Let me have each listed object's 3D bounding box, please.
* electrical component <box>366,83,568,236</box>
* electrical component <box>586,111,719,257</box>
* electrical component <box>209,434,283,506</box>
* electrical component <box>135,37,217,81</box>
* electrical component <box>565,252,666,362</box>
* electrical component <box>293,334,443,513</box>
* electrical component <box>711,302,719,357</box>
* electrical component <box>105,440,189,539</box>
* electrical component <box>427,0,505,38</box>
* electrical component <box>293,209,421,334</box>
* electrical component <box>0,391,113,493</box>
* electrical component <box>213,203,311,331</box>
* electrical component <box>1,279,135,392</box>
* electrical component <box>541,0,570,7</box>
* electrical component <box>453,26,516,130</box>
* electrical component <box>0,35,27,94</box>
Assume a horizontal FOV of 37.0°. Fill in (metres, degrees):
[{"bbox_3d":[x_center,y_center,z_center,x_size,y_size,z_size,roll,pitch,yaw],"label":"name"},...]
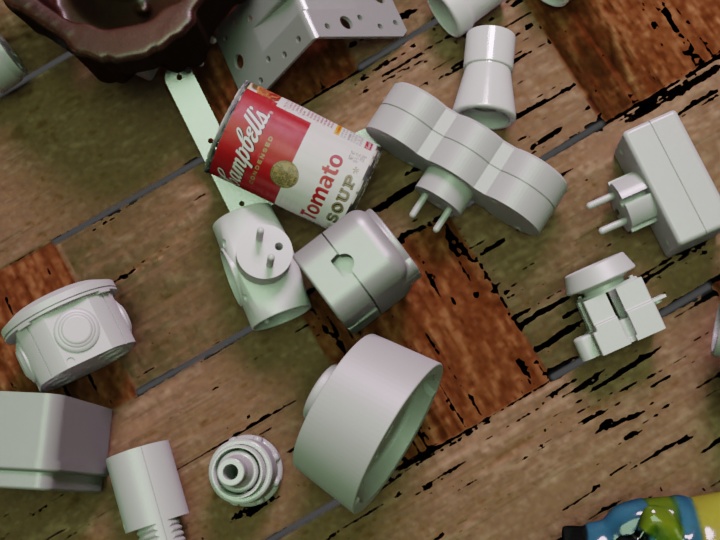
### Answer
[{"bbox_3d":[0.062,-0.061,0.726,0.138,0.052,0.073,32,85,10],"label":"electrical component"},{"bbox_3d":[0.189,-0.049,0.715,0.076,0.047,0.083,-24,79,1],"label":"electrical component"},{"bbox_3d":[-0.078,0.131,0.702,0.048,0.062,0.048,-1,80,5],"label":"electrical component"},{"bbox_3d":[-0.140,-0.170,0.766,0.077,0.047,0.065,26,84,9],"label":"electrical component"},{"bbox_3d":[0.165,0.021,0.707,0.066,0.048,0.055,-24,87,1],"label":"electrical component"},{"bbox_3d":[-0.001,0.091,0.681,0.060,0.108,0.108,29,84,15],"label":"electrical component"},{"bbox_3d":[0.252,0.039,0.666,0.060,0.108,0.108,11,82,13],"label":"electrical component"},{"bbox_3d":[-0.137,0.158,0.712,0.043,0.043,0.081,-19,80,2],"label":"electrical component"},{"bbox_3d":[0.076,-0.192,0.754,0.046,0.040,0.040,-36,79,-6],"label":"electrical component"},{"bbox_3d":[0.000,0.000,0.700,0.059,0.095,0.053,-37,79,-1],"label":"electrical component"},{"bbox_3d":[-0.213,0.112,0.692,0.078,0.113,0.057,2,78,6],"label":"electrical component"},{"bbox_3d":[-0.065,-0.007,0.715,0.044,0.079,0.077,-20,79,-13],"label":"electrical component"},{"bbox_3d":[-0.193,0.043,0.720,0.080,0.080,0.051,-28,84,0],"label":"electrical component"},{"bbox_3d":[0.143,-0.214,0.752,0.040,0.040,0.046,40,80,10],"label":"electrical component"},{"bbox_3d":[0.088,-0.135,0.743,0.044,0.044,0.065,5,76,6],"label":"electrical component"},{"bbox_3d":[-0.276,-0.143,0.776,0.055,0.045,0.045,-34,79,-1],"label":"electrical component"}]
